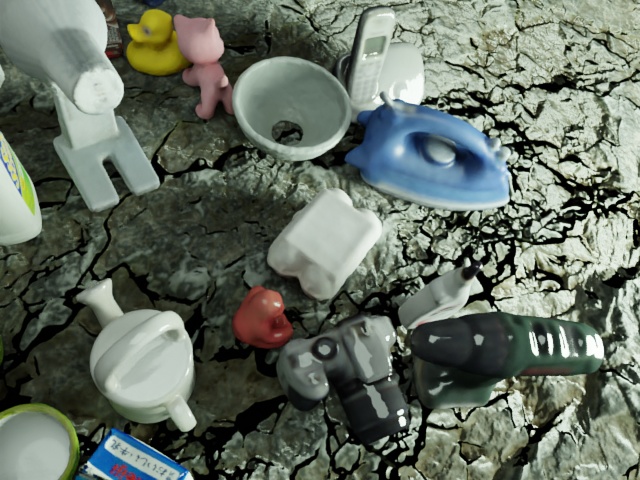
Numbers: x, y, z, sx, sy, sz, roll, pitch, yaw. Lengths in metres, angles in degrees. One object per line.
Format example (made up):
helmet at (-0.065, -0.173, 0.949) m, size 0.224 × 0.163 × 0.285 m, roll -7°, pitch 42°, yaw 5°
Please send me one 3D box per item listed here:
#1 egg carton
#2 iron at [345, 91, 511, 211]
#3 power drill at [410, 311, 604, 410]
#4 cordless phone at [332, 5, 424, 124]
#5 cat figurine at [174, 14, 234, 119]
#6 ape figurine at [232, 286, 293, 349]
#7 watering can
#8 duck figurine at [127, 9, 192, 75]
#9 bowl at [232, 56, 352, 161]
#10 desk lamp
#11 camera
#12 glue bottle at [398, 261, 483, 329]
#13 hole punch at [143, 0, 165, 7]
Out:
egg carton at (0.007, 0.003, 0.749) m, size 0.107 × 0.069 × 0.150 m, roll 36°, pitch 63°, yaw 6°
iron at (0.174, -0.127, 0.805) m, size 0.258 × 0.141 × 0.119 m, roll 17°, pitch 63°, yaw -4°
power drill at (0.183, 0.136, 0.646) m, size 0.230 × 0.208 × 0.075 m, roll -1°, pitch 65°, yaw -12°
cordless phone at (0.097, -0.261, 0.827) m, size 0.148 × 0.185 × 0.094 m, roll -20°, pitch 71°, yaw -20°
cat figurine at (-0.159, -0.254, 0.807) m, size 0.067 × 0.117 × 0.127 m, roll -21°, pitch 71°, yaw -20°
ape figurine at (-0.066, 0.087, 0.681) m, size 0.076 × 0.092 × 0.078 m, roll -9°, pitch 67°, yaw -16°
watering can at (-0.186, 0.119, 0.584) m, size 0.173 × 0.194 × 0.101 m, roll 30°, pitch 63°, yaw 3°
duck figurine at (-0.229, -0.294, 0.828) m, size 0.105 × 0.086 × 0.077 m, roll -11°, pitch 68°, yaw -17°
bowl at (-0.043, -0.175, 0.818) m, size 0.167 × 0.074 × 0.167 m, roll 5°, pitch 65°, yaw -10°
desk lamp at (-0.283, -0.176, 0.690) m, size 0.118 × 0.213 × 0.203 m, roll -29°, pitch 74°, yaw -22°
camera at (0.038, 0.166, 0.662) m, size 0.143 × 0.100 × 0.136 m, roll -17°, pitch 70°, yaw -19°
glue bottle at (0.154, 0.063, 0.694) m, size 0.078 × 0.173 × 0.037 m, roll -16°, pitch 69°, yaw -18°
hole punch at (-0.260, -0.437, 0.886) m, size 0.101 × 0.091 × 0.109 m, roll 36°, pitch 63°, yaw 6°
